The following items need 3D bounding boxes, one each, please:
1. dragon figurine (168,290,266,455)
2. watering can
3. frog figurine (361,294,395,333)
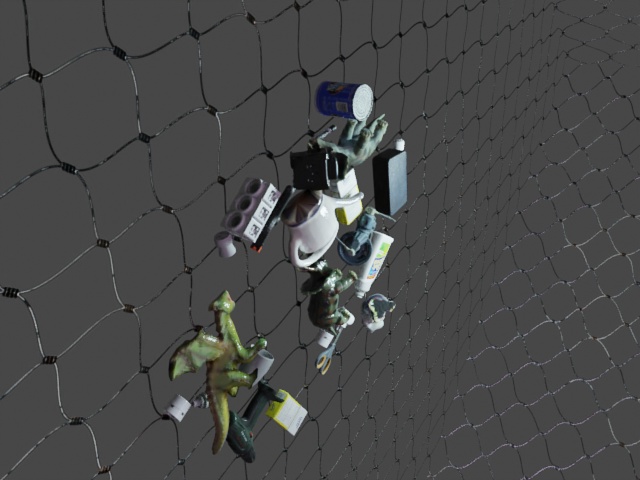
[{"bbox_3d":[-0.286,0.337,1.341,0.240,0.122,0.415,27,72,-34],"label":"dragon figurine"},{"bbox_3d":[0.005,-0.079,1.573,0.353,0.104,0.219,-53,139,-23],"label":"watering can"},{"bbox_3d":[0.210,0.289,2.033,0.140,0.123,0.156,-60,180,-31],"label":"frog figurine"}]
